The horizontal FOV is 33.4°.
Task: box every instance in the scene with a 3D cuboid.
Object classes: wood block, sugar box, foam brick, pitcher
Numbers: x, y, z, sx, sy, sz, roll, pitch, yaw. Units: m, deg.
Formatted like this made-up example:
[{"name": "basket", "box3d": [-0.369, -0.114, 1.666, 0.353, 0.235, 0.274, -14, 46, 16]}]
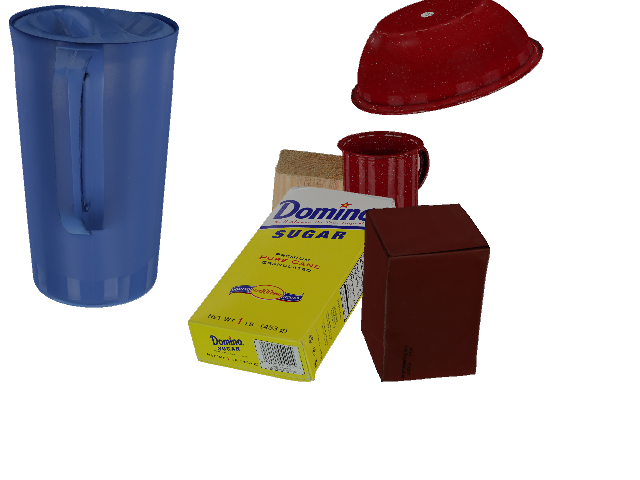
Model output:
[{"name": "wood block", "box3d": [-0.019, -0.002, 1.366, 0.090, 0.206, 0.090, 7, 25, 1]}, {"name": "sugar box", "box3d": [-0.015, 0.026, 0.797, 0.093, 0.048, 0.176, 8, 42, 23]}, {"name": "foam brick", "box3d": [0.052, 0.026, 0.549, 0.053, 0.078, 0.051, -3, 31, -9]}, {"name": "pitcher", "box3d": [-0.190, -0.066, 0.889, 0.145, 0.243, 0.148, 25, 31, 38]}]

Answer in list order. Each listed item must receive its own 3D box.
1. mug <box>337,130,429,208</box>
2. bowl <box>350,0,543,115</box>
[{"name": "mug", "box3d": [0.075, -0.071, 1.172, 0.117, 0.081, 0.093, -20, 29, -38]}, {"name": "bowl", "box3d": [0.096, -0.160, 0.870, 0.162, 0.055, 0.162, -15, 25, 7]}]
